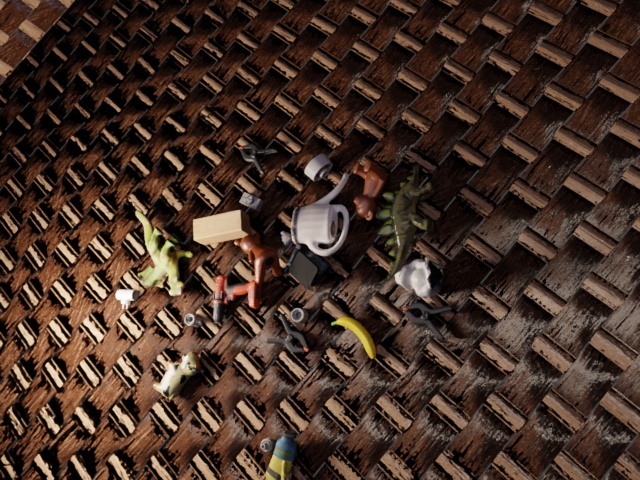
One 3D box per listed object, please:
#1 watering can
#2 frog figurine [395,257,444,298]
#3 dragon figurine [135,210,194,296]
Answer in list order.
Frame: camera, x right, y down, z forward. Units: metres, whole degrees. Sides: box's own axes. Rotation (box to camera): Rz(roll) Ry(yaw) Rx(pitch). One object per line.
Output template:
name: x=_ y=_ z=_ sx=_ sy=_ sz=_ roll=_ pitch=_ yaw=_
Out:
watering can: x=0.006 y=-0.098 z=1.953 sx=0.224 sy=0.102 sz=0.355 roll=-2 pitch=62 yaw=17
frog figurine: x=0.344 y=0.137 z=1.792 sx=0.157 sy=0.123 sz=0.139 roll=-28 pitch=74 yaw=47
dragon figurine: x=-0.675 y=0.079 z=2.109 sx=0.414 sy=0.121 sz=0.242 roll=36 pitch=96 yaw=24
